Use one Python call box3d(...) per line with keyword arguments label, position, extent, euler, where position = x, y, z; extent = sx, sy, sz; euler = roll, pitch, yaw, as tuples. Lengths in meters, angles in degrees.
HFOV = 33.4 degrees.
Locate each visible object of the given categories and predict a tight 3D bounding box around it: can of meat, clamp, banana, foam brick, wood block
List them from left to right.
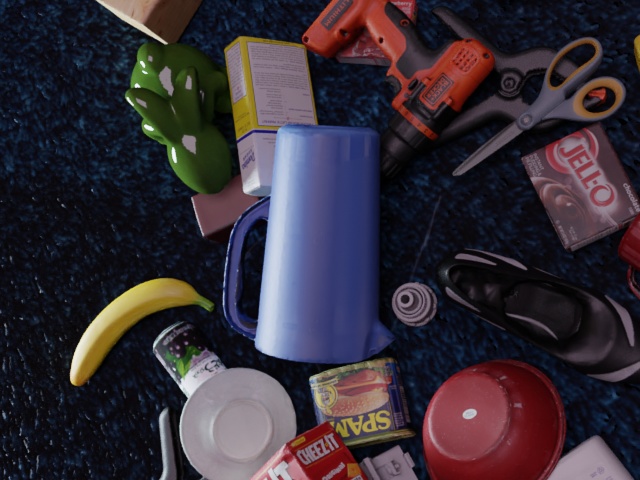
box3d(label="banana", position=(-0.222, 0.097, 1.248), extent=(0.198, 0.037, 0.070), euler=(-30, 72, 10))
box3d(label="wood block", position=(-0.172, -0.350, 1.281), extent=(0.091, 0.090, 0.206), euler=(32, 92, 19))
box3d(label="clamp", position=(-0.142, 0.281, 1.193), extent=(0.120, 0.039, 0.171), euler=(10, 84, 22))
box3d(label="foam brick", position=(-0.099, -0.037, 1.225), extent=(0.078, 0.053, 0.051), euler=(-24, 75, 10))
box3d(label="can of meat", position=(0.044, 0.178, 1.143), extent=(0.102, 0.057, 0.084), euler=(-15, 74, 14))
box3d(label="clamp", position=(0.204, -0.177, 1.161), extent=(0.210, 0.036, 0.164), euler=(1, 88, 18))

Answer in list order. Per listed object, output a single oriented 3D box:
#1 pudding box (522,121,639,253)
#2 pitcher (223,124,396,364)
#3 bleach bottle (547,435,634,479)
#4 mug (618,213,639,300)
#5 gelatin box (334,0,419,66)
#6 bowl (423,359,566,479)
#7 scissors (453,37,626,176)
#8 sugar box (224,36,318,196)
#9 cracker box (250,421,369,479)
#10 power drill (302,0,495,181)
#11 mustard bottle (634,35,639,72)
box3d(label="pudding box", position=(0.276, -0.055, 1.119), extent=(0.090, 0.039, 0.113), euler=(-26, 74, 11))
box3d(label="pitcher", position=(-0.007, 0.001, 1.118), extent=(0.145, 0.149, 0.243), euler=(15, 103, 61))
box3d(label="bleach bottle", position=(0.306, 0.320, 1.036), extent=(0.103, 0.068, 0.251), euler=(-36, 75, 10))
box3d(label="mug", position=(0.349, 0.015, 1.067), extent=(0.082, 0.093, 0.117), euler=(38, 129, 24))
box3d(label="gelatin box", position=(0.063, -0.239, 1.220), extent=(0.089, 0.030, 0.073), euler=(7, 83, 18))
box3d(label="bowl", position=(0.161, 0.186, 1.071), extent=(0.162, 0.055, 0.162), euler=(-20, 52, 28))
box3d(label="scissors", position=(0.238, -0.120, 1.122), extent=(0.096, 0.016, 0.202), euler=(41, 102, 15))
box3d(label="sugar box", position=(-0.050, -0.137, 1.206), extent=(0.048, 0.093, 0.176), euler=(-21, 72, 54))
box3d(label="cracker box", position=(0.008, 0.318, 1.082), extent=(0.214, 0.071, 0.164), euler=(54, 135, 17))
box3d(label="power drill", position=(0.070, -0.182, 1.164), extent=(0.188, 0.057, 0.184), euler=(45, 100, 16))
box3d(label="mustard bottle", position=(0.426, -0.192, 1.086), extent=(0.192, 0.058, 0.096), euler=(-17, 75, 13))
